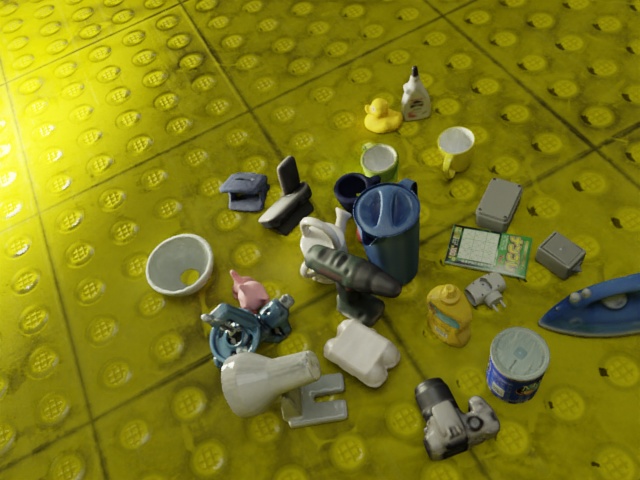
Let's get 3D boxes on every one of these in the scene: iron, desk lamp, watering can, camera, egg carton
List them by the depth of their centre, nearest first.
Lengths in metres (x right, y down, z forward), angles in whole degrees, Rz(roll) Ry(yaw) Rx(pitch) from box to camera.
[{"bbox_3d":[0.247,0.323,1.078,0.143,0.101,0.136,-22,56,-2],"label":"camera"},{"bbox_3d":[-0.064,0.281,1.103,0.203,0.214,0.118,-11,56,5],"label":"desk lamp"},{"bbox_3d":[0.566,0.115,1.122,0.258,0.142,0.118,-12,56,4],"label":"iron"},{"bbox_3d":[0.087,0.234,1.189,0.150,0.069,0.107,28,67,26],"label":"egg carton"},{"bbox_3d":[0.010,0.004,1.279,0.100,0.194,0.173,5,59,15],"label":"watering can"}]

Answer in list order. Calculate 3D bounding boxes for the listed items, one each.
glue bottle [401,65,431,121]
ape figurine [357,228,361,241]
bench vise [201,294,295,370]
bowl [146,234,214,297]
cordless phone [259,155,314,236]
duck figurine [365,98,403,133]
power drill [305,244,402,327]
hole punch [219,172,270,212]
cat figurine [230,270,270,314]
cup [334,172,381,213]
[{"bbox_3d":[0.248,-0.385,1.494,0.078,0.173,0.037,-13,56,4],"label":"glue bottle"},{"bbox_3d":[0.118,-0.037,1.345,0.076,0.092,0.077,-28,56,-6],"label":"ape figurine"},{"bbox_3d":[-0.159,0.165,1.194,0.121,0.220,0.208,29,67,27],"label":"bench vise"},{"bbox_3d":[-0.325,0.073,1.377,0.167,0.075,0.167,-5,57,8],"label":"bowl"},{"bbox_3d":[-0.095,-0.112,1.381,0.094,0.185,0.148,31,68,27],"label":"cordless phone"},{"bbox_3d":[0.168,-0.341,1.535,0.104,0.086,0.077,5,59,15],"label":"duck figurine"},{"bbox_3d":[0.077,0.097,1.195,0.228,0.209,0.076,26,66,25],"label":"power drill"},{"bbox_3d":[-0.194,-0.137,1.475,0.108,0.091,0.101,4,58,14],"label":"hole punch"},{"bbox_3d":[-0.161,0.116,1.288,0.067,0.118,0.127,-37,58,-12],"label":"cat figurine"},{"bbox_3d":[0.096,-0.108,1.393,0.118,0.095,0.091,-24,56,-4],"label":"cup"}]
